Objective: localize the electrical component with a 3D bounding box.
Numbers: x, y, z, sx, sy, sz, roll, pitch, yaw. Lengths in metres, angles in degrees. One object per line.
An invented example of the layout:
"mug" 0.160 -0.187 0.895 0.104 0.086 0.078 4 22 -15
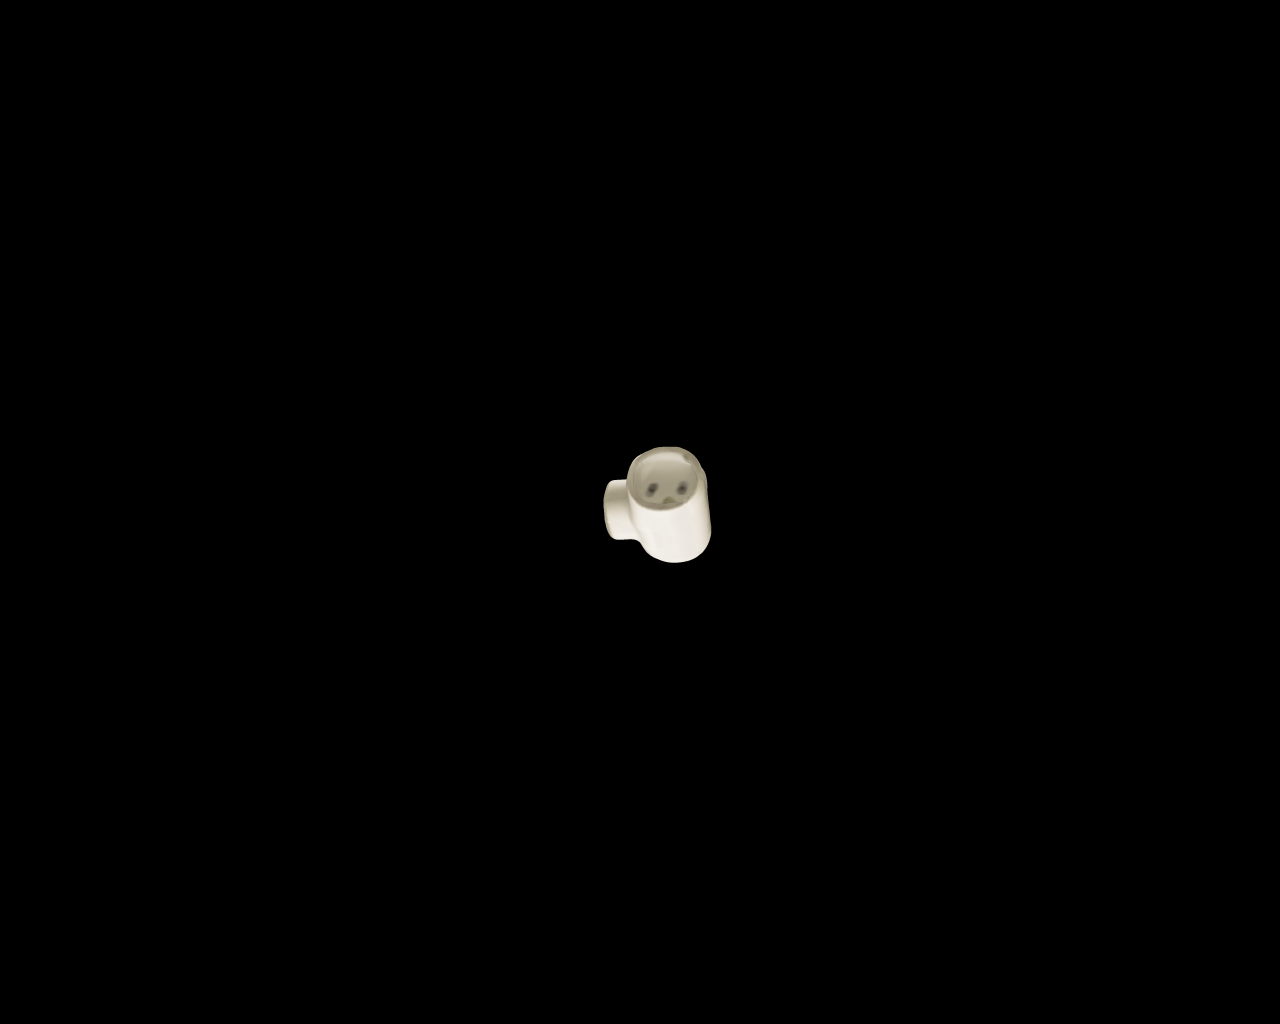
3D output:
"electrical component" 0.001 -0.003 0.650 0.079 0.043 0.077 -3 -26 7
